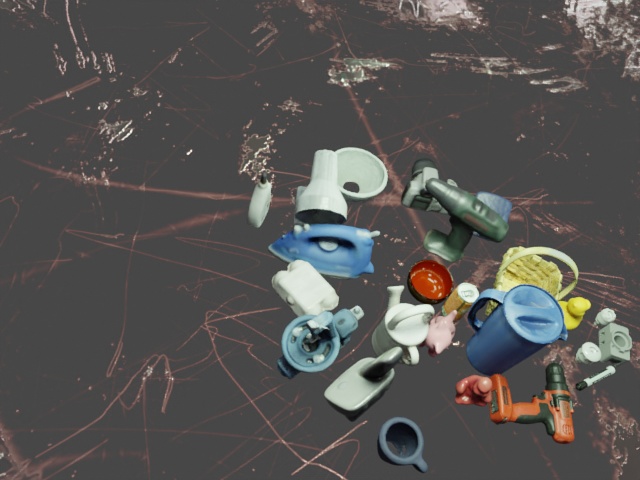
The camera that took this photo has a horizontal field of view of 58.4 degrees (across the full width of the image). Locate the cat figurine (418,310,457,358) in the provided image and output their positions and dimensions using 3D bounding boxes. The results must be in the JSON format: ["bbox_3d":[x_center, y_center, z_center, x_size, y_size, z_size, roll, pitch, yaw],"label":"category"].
[{"bbox_3d":[0.272,0.209,1.297,0.067,0.118,0.128,38,57,13],"label":"cat figurine"}]

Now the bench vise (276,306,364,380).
[{"bbox_3d":[0.004,0.181,1.190,0.121,0.219,0.208,34,56,10],"label":"bench vise"}]

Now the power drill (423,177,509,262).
[{"bbox_3d":[0.336,-0.041,1.420,0.229,0.208,0.076,25,55,4],"label":"power drill"}]

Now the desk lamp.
[{"bbox_3d":[-0.004,-0.100,1.375,0.118,0.213,0.203,7,56,-8],"label":"desk lamp"}]

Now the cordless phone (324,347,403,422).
[{"bbox_3d":[0.094,0.282,1.167,0.094,0.185,0.148,43,59,16],"label":"cordless phone"}]

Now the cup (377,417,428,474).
[{"bbox_3d":[0.161,0.422,1.146,0.092,0.095,0.117,-34,70,-29],"label":"cup"}]

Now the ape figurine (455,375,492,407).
[{"bbox_3d":[0.345,0.326,1.254,0.077,0.092,0.076,40,58,14],"label":"ape figurine"}]

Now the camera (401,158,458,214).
[{"bbox_3d":[0.302,-0.157,1.553,0.143,0.101,0.137,11,56,-6],"label":"camera"}]

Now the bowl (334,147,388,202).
[{"bbox_3d":[0.090,-0.161,1.521,0.167,0.074,0.167,6,56,-9],"label":"bowl"}]

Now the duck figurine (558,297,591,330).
[{"bbox_3d":[0.623,0.175,1.422,0.105,0.086,0.077,-12,61,-20],"label":"duck figurine"}]

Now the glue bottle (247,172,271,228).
[{"bbox_3d":[-0.140,-0.105,1.370,0.037,0.173,0.078,22,55,2],"label":"glue bottle"}]

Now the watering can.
[{"bbox_3d":[0.180,0.183,1.246,0.101,0.194,0.172,-26,67,-26],"label":"watering can"}]

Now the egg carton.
[{"bbox_3d":[-0.036,0.119,1.312,0.107,0.069,0.150,-36,71,-30],"label":"egg carton"}]

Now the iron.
[{"bbox_3d":[0.012,0.005,1.354,0.258,0.141,0.118,7,56,-9],"label":"iron"}]

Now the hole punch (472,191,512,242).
[{"bbox_3d":[0.451,-0.062,1.533,0.108,0.091,0.101,18,55,-1],"label":"hole punch"}]
